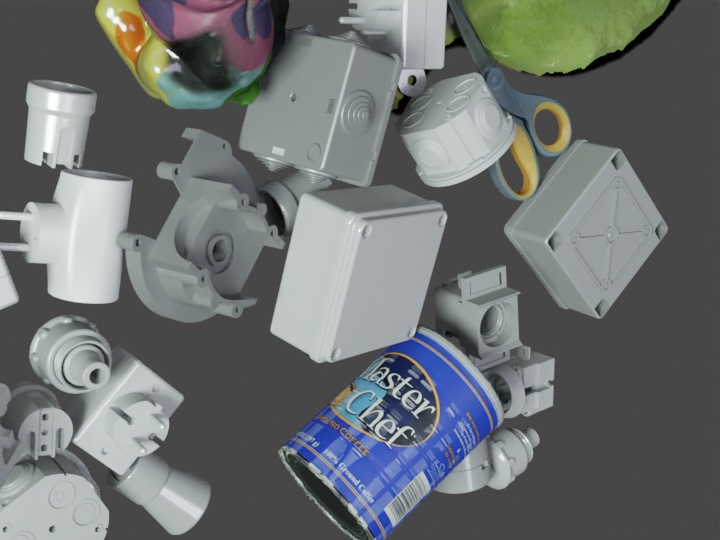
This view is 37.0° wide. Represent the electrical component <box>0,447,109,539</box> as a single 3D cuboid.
[{"bbox_3d":[-0.205,0.156,0.690,0.080,0.051,0.080,-11,109,-32],"label":"electrical component"}]

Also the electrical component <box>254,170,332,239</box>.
[{"bbox_3d":[-0.046,-0.049,0.751,0.046,0.040,0.040,-31,119,-31],"label":"electrical component"}]

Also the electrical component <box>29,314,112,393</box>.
[{"bbox_3d":[-0.176,0.057,0.675,0.048,0.062,0.048,-10,109,-32],"label":"electrical component"}]

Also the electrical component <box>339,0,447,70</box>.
[{"bbox_3d":[0.017,-0.183,0.751,0.076,0.047,0.083,-8,107,-33],"label":"electrical component"}]

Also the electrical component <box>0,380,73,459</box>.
[{"bbox_3d":[-0.205,0.095,0.676,0.040,0.046,0.040,-10,109,-32],"label":"electrical component"}]

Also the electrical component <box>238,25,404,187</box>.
[{"bbox_3d":[-0.028,-0.109,0.709,0.048,0.100,0.099,9,98,-49],"label":"electrical component"}]

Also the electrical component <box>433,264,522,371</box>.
[{"bbox_3d":[0.092,0.036,0.855,0.042,0.064,0.081,-16,111,-29],"label":"electrical component"}]

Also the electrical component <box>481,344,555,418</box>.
[{"bbox_3d":[0.132,0.097,0.912,0.055,0.048,0.066,-15,112,-39],"label":"electrical component"}]

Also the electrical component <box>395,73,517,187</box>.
[{"bbox_3d":[0.070,-0.103,0.791,0.080,0.080,0.051,-45,119,-16],"label":"electrical component"}]

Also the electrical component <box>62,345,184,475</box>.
[{"bbox_3d":[-0.149,0.096,0.696,0.065,0.077,0.047,-52,125,-12],"label":"electrical component"}]

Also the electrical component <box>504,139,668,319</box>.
[{"bbox_3d":[0.192,-0.034,0.909,0.108,0.056,0.108,-50,125,-13],"label":"electrical component"}]

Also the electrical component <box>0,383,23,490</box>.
[{"bbox_3d":[-0.249,0.103,0.616,0.089,0.055,0.050,-6,110,1],"label":"electrical component"}]

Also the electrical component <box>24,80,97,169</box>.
[{"bbox_3d":[-0.181,-0.087,0.646,0.040,0.040,0.046,1,109,-35],"label":"electrical component"}]

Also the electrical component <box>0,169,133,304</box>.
[{"bbox_3d":[-0.183,-0.022,0.659,0.079,0.044,0.077,2,102,-35],"label":"electrical component"}]

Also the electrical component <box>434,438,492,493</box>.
[{"bbox_3d":[0.079,0.150,0.885,0.055,0.055,0.047,-17,108,-30],"label":"electrical component"}]

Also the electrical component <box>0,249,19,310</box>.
[{"bbox_3d":[-0.244,0.029,0.629,0.083,0.047,0.075,-26,117,-27],"label":"electrical component"}]

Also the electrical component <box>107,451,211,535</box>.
[{"bbox_3d":[-0.141,0.148,0.740,0.065,0.044,0.044,42,78,-30],"label":"electrical component"}]

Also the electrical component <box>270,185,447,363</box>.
[{"bbox_3d":[0.000,0.000,0.759,0.109,0.056,0.108,-11,121,-52],"label":"electrical component"}]

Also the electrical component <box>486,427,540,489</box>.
[{"bbox_3d":[0.128,0.156,0.927,0.062,0.048,0.048,-23,116,-35],"label":"electrical component"}]
